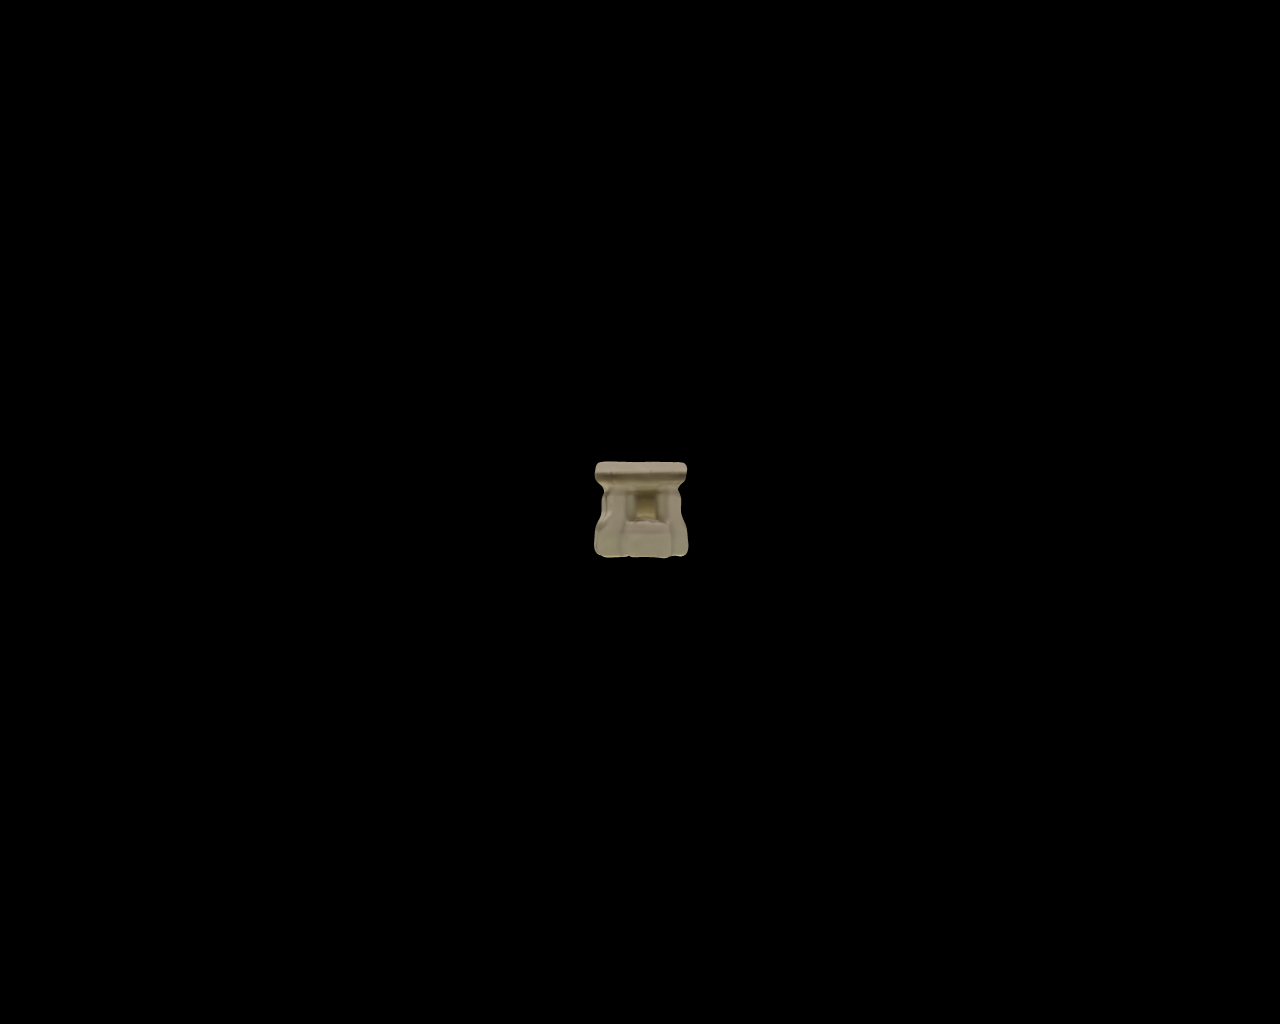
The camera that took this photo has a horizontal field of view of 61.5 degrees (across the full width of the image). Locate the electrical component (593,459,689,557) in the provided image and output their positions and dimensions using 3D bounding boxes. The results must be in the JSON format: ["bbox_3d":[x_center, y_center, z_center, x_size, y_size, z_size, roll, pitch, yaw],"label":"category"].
[{"bbox_3d":[0.001,-0.003,0.650,0.058,0.057,0.078,0,0,-7],"label":"electrical component"}]
